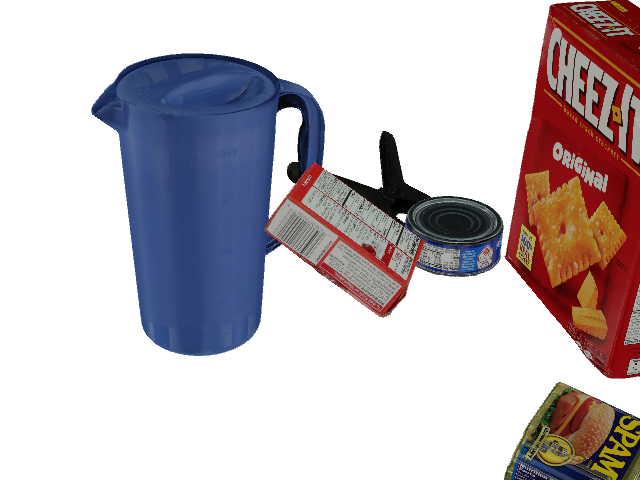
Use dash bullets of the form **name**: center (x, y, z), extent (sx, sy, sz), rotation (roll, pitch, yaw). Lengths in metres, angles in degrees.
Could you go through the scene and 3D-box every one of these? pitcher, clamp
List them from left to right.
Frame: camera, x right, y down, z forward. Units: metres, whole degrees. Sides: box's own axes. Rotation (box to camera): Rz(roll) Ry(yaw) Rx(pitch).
- **pitcher**: center (-0.092, -0.028, 0.907), extent (0.149, 0.243, 0.144), rotation (18, 34, 24)
- **clamp**: center (0.069, -0.047, 1.266), extent (0.164, 0.036, 0.210), rotation (-16, 52, -29)

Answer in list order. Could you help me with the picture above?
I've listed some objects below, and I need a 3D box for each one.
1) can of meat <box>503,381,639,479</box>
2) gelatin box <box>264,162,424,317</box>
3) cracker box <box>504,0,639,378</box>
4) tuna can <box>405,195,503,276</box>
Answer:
- **can of meat**: center (0.195, 0.161, 0.793), extent (0.084, 0.057, 0.101), rotation (24, 41, 24)
- **gelatin box**: center (0.016, -0.002, 0.641), extent (0.089, 0.030, 0.073), rotation (37, 24, -3)
- **cracker box**: center (0.203, -0.037, 0.740), extent (0.072, 0.214, 0.164), rotation (-7, 34, -16)
- **tuna can**: center (0.115, -0.005, 0.928), extent (0.086, 0.034, 0.086), rotation (1, 31, -1)
